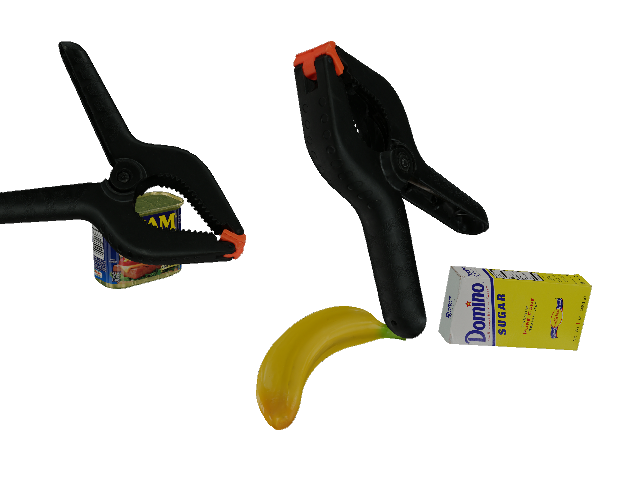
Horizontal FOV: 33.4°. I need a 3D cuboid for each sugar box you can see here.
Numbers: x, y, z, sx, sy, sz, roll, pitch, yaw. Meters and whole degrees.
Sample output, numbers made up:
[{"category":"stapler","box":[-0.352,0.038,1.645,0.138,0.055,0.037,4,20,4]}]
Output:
[{"category":"sugar box","box":[0.243,0.086,1.336,0.176,0.093,0.048,3,19,-14]}]

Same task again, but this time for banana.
[{"category":"banana","box":[-0.004,0.090,0.841,0.070,0.037,0.197,11,23,30]}]

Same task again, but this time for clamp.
[{"category":"clamp","box":[-0.147,-0.052,0.799,0.210,0.164,0.036,21,-19,-1]},{"category":"clamp","box":[0.034,-0.030,0.617,0.039,0.171,0.120,-22,30,37]}]

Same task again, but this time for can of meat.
[{"category":"can of meat","box":[-0.199,-0.001,1.163,0.101,0.084,0.058,-15,25,-39]}]
